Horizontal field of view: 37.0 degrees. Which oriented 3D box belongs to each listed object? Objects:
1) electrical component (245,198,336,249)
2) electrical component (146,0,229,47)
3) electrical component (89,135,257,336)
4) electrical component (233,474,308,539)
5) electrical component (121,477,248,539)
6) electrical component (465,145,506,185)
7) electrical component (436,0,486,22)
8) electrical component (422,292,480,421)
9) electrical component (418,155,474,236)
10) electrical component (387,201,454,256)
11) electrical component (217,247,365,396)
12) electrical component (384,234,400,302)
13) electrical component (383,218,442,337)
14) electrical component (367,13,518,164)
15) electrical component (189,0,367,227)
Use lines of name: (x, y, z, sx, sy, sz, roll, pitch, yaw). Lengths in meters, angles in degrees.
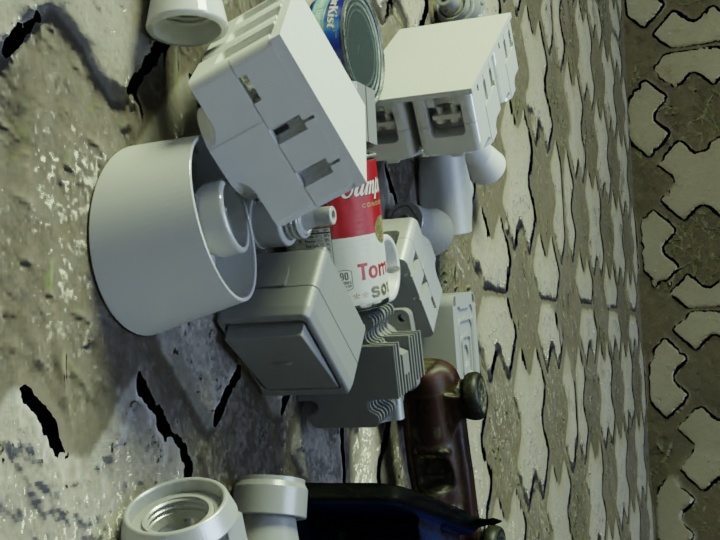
electrical component: (-0.045, -0.031, 0.663, 0.035, 0.061, 0.035, -3, 90, -71)
electrical component: (-0.095, -0.161, 0.587, 0.044, 0.044, 0.065, 26, 57, -66)
electrical component: (-0.095, -0.020, 0.563, 0.099, 0.064, 0.099, -14, 90, -79)
electrical component: (-0.054, 0.150, 0.631, 0.045, 0.045, 0.055, 41, 48, -62)
electrical component: (-0.086, 0.140, 0.533, 0.078, 0.058, 0.057, -48, 134, -61)
electrical component: (0.127, -0.126, 1.165, 0.065, 0.044, 0.044, 45, 45, -53)
electrical component: (0.099, -0.272, 1.112, 0.062, 0.048, 0.048, 11, 76, -62)
electrical component: (0.067, 0.076, 0.946, 0.078, 0.057, 0.113, -5, 91, -69)
electrical component: (0.088, -0.075, 1.046, 0.079, 0.043, 0.077, -25, 110, -68)
electrical component: (0.051, -0.038, 0.948, 0.065, 0.044, 0.044, 18, 70, -63)
electrical component: (-0.039, 0.041, 0.665, 0.096, 0.062, 0.061, 65, 29, -44)
electrical component: (0.000, 0.000, 0.796, 0.055, 0.047, 0.055, -4, 90, -69)
electrical component: (0.031, 0.005, 0.871, 0.055, 0.050, 0.089, -73, 151, -42)
electrical component: (0.068, -0.155, 0.920, 0.186, 0.105, 0.060, -61, 142, -55)
electrical component: (-0.045, -0.096, 0.611, 0.089, 0.062, 0.150, 59, 12, -21)
